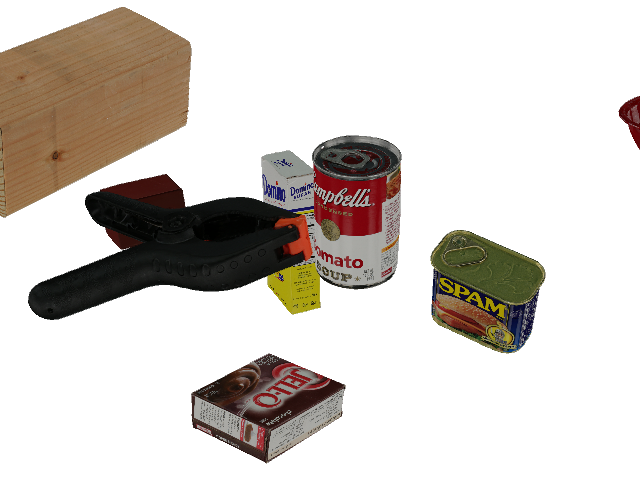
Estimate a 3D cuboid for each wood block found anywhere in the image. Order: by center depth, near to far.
[{"bbox_3d":[-0.213,-0.115,0.904,0.090,0.091,0.205,31,43,25],"label":"wood block"}]

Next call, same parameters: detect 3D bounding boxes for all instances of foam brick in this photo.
[{"bbox_3d":[-0.187,-0.031,1.128,0.078,0.053,0.051,-16,29,-20],"label":"foam brick"}]

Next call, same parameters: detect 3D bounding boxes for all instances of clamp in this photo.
[{"bbox_3d":[-0.094,0.009,0.660,0.172,0.039,0.120,0,41,22],"label":"clamp"}]

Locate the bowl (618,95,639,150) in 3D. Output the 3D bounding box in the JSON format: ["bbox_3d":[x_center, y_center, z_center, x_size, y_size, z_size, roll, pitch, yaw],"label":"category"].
[{"bbox_3d":[0.354,-0.094,0.969,0.162,0.055,0.162,-5,23,2],"label":"bowl"}]

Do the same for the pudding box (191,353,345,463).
[{"bbox_3d":[-0.046,0.147,0.950,0.090,0.039,0.113,17,26,33],"label":"pudding box"}]

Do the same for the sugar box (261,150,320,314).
[{"bbox_3d":[-0.036,-0.010,1.282,0.048,0.176,0.093,-13,25,-19],"label":"sugar box"}]

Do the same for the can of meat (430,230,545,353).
[{"bbox_3d":[0.152,0.050,0.995,0.102,0.084,0.057,25,54,23],"label":"can of meat"}]

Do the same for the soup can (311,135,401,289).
[{"bbox_3d":[0.028,-0.022,0.833,0.068,0.102,0.068,-1,32,0],"label":"soup can"}]
